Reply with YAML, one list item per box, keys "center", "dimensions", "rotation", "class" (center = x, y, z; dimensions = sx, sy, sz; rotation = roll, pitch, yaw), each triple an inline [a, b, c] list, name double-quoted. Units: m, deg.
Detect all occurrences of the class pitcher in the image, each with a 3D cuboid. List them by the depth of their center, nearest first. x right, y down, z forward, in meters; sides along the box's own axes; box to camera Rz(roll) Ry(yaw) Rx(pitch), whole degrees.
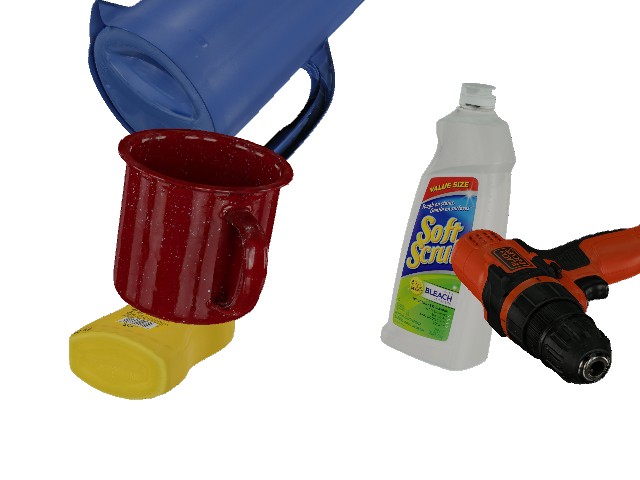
- center: [-0.055, -0.171, 0.874]
  dimensions: [0.145, 0.149, 0.242]
  rotation: [25, 56, 30]
  class: "pitcher"

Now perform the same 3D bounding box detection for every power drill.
- center: [0.208, 0.031, 0.760]
  dimensions: [0.187, 0.057, 0.184]
  rotation: [-10, 28, -15]
  class: "power drill"

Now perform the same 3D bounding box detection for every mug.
- center: [-0.061, -0.002, 0.566]
  dimensions: [0.093, 0.081, 0.117]
  rotation: [-4, 27, -35]
  class: "mug"

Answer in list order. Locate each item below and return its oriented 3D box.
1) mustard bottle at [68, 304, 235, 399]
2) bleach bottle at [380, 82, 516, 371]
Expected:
- center: [-0.130, 0.076, 0.942]
  dimensions: [0.096, 0.058, 0.191]
  rotation: [9, 19, 21]
  class: "mustard bottle"
- center: [0.118, -0.016, 0.957]
  dimensions: [0.103, 0.251, 0.067]
  rotation: [20, 22, 40]
  class: "bleach bottle"
